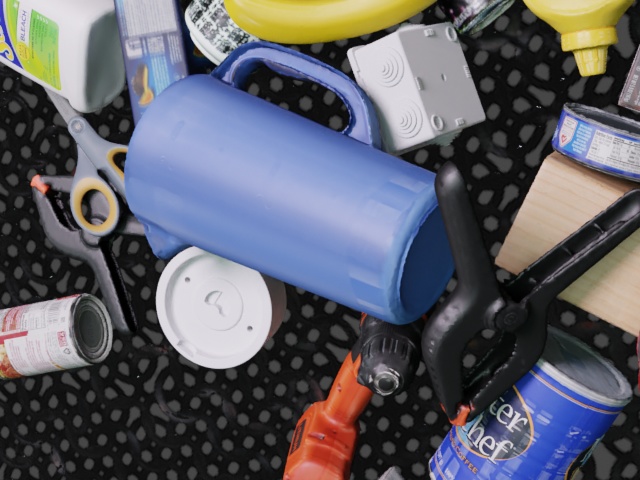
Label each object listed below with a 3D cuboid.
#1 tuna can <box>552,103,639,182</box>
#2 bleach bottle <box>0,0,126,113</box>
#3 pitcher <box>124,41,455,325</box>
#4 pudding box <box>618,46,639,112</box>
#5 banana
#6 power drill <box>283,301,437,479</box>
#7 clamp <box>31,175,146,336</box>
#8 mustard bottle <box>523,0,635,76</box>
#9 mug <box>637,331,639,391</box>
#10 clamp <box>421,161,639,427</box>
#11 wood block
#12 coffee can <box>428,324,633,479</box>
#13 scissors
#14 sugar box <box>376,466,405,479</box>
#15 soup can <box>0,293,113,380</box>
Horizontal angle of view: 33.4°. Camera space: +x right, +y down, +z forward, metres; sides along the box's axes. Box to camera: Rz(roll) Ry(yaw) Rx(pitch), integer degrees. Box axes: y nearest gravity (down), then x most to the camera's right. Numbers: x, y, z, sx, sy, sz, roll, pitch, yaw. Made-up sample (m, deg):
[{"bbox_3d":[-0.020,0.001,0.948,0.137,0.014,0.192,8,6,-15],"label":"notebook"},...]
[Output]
[{"bbox_3d":[0.216,-0.072,0.789,0.086,0.086,0.034,21,108,15],"label":"tuna can"},{"bbox_3d":[-0.290,-0.207,0.960,0.251,0.068,0.103,25,129,20],"label":"bleach bottle"},{"bbox_3d":[-0.014,-0.039,0.793,0.243,0.144,0.149,23,134,30],"label":"pitcher"},{"bbox_3d":[0.281,-0.138,0.779,0.090,0.039,0.113,21,106,15],"label":"pudding box"},{"bbox_3d":[0.014,-0.180,0.800,0.198,0.069,0.037,-5,56,4],"label":"banana"},{"bbox_3d":[0.033,0.119,0.848,0.057,0.184,0.188,27,115,-1],"label":"power drill"},{"bbox_3d":[-0.200,0.004,0.976,0.171,0.039,0.120,29,89,16],"label":"clamp"},{"bbox_3d":[0.191,-0.217,0.787,0.096,0.058,0.191,-5,97,23],"label":"mustard bottle"},{"bbox_3d":[0.250,0.075,0.706,0.093,0.081,0.117,-24,92,23],"label":"mug"},{"bbox_3d":[0.118,0.039,0.739,0.164,0.036,0.210,13,117,-24],"label":"clamp"},{"bbox_3d":[0.247,0.018,0.791,0.206,0.090,0.090,28,107,14],"label":"wood block"},{"bbox_3d":[0.163,0.148,0.838,0.103,0.102,0.140,33,109,12],"label":"coffee can"},{"bbox_3d":[-0.224,-0.082,0.966,0.202,0.016,0.096,38,87,14],"label":"scissors"},{"bbox_3d":[0.028,0.289,0.944,0.176,0.048,0.093,-41,84,17],"label":"sugar box"},{"bbox_3d":[-0.255,0.090,0.999,0.102,0.068,0.068,-12,95,21],"label":"soup can"}]
